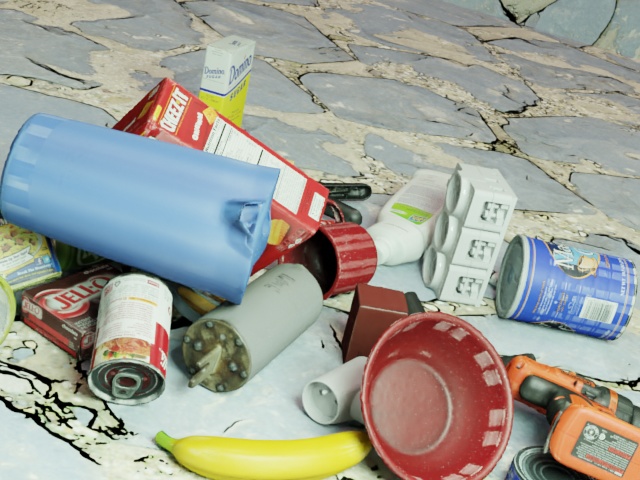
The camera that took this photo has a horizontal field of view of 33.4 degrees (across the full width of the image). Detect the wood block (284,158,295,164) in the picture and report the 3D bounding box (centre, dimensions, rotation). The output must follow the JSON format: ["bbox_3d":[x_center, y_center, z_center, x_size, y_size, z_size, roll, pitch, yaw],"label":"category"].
[{"bbox_3d":[-0.145,-0.063,1.286,0.206,0.091,0.090,15,54,1],"label":"wood block"}]

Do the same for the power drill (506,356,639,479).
[{"bbox_3d":[0.269,0.179,1.012,0.184,0.057,0.187,22,6,-1],"label":"power drill"}]

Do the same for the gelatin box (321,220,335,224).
[{"bbox_3d":[-0.009,0.002,1.326,0.073,0.030,0.089,7,26,-17],"label":"gelatin box"}]

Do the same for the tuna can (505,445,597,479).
[{"bbox_3d":[0.210,0.224,0.962,0.086,0.034,0.086,12,24,-6],"label":"tuna can"}]

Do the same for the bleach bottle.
[{"bbox_3d":[0.117,-0.024,1.415,0.103,0.068,0.250,15,26,25],"label":"bleach bottle"}]

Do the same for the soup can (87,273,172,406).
[{"bbox_3d":[-0.170,0.088,0.964,0.068,0.069,0.102,9,46,-12],"label":"soup can"}]

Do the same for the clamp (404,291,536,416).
[{"bbox_3d":[0.126,0.130,1.107,0.165,0.036,0.209,30,30,14],"label":"clamp"}]

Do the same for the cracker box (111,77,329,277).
[{"bbox_3d":[-0.125,-0.050,1.117,0.213,0.164,0.072,34,48,-23],"label":"cracker box"}]

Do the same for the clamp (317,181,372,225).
[{"bbox_3d":[-0.012,-0.058,1.445,0.171,0.039,0.120,7,19,-2],"label":"clamp"}]

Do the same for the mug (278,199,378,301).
[{"bbox_3d":[0.010,0.011,1.224,0.093,0.117,0.081,-9,-1,40],"label":"mug"}]

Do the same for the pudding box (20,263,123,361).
[{"bbox_3d":[-0.223,0.069,1.052,0.090,0.039,0.113,28,28,28],"label":"pudding box"}]

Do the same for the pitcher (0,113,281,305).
[{"bbox_3d":[-0.166,-0.032,1.003,0.243,0.149,0.145,17,34,-1],"label":"pitcher"}]

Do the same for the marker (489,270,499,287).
[{"bbox_3d":[0.209,0.041,1.375,0.121,0.020,0.020,31,29,33],"label":"marker"}]

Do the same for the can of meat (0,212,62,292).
[{"bbox_3d":[-0.312,0.011,1.046,0.101,0.084,0.058,-18,0,-27],"label":"can of meat"}]

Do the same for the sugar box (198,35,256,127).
[{"bbox_3d":[-0.137,-0.192,1.496,0.048,0.176,0.093,20,24,11],"label":"sugar box"}]

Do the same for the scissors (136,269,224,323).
[{"bbox_3d":[-0.168,0.033,1.127,0.202,0.016,0.096,37,19,9],"label":"scissors"}]

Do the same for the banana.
[{"bbox_3d":[-0.038,0.181,0.912,0.197,0.037,0.070,6,25,-18],"label":"banana"}]

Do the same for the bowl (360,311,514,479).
[{"bbox_3d":[0.096,0.149,0.972,0.161,0.162,0.055,1,-14,-27],"label":"bowl"}]

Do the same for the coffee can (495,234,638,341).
[{"bbox_3d":[0.294,0.057,1.284,0.140,0.103,0.103,12,24,-5],"label":"coffee can"}]

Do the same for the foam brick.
[{"bbox_3d":[0.056,0.092,1.109,0.053,0.078,0.051,11,26,-6],"label":"foam brick"}]
